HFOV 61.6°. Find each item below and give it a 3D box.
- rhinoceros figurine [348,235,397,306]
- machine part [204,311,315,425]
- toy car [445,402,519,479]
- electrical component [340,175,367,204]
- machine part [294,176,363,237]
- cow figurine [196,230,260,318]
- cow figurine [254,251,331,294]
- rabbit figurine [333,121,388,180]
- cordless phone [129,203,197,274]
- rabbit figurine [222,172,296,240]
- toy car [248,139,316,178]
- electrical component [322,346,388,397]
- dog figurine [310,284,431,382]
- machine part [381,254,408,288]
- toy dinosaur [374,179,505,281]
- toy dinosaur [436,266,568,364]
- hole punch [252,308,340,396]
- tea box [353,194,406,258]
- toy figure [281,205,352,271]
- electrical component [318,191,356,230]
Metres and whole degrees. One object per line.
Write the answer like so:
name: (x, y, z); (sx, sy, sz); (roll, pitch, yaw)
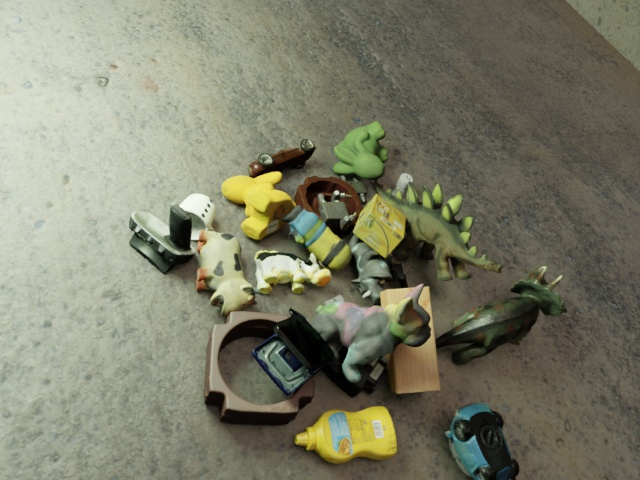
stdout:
rhinoceros figurine: (0.113, 0.065, 1.242); (0.073, 0.112, 0.190); (24, 30, -41)
machine part: (-0.117, 0.245, 1.030); (0.201, 0.087, 0.201); (8, 53, -18)
toy car: (0.312, 0.412, 1.064); (0.109, 0.103, 0.162); (-6, 62, -28)
electrical component: (0.090, -0.135, 1.434); (0.063, 0.021, 0.094); (-6, 58, -25)
machine part: (0.020, -0.084, 1.348); (0.179, 0.056, 0.179); (11, 51, -14)
cow figurine: (-0.196, 0.074, 1.130); (0.127, 0.085, 0.195); (0, 55, -14)
cow figurine: (-0.061, 0.065, 1.201); (0.167, 0.068, 0.098); (1, 49, -22)
rabbit figurine: (0.114, -0.227, 1.435); (0.159, 0.121, 0.170); (-5, 41, -6)
cordless phone: (-0.320, -0.030, 1.090); (0.147, 0.184, 0.089); (39, 55, 8)
rabbit figurine: (-0.148, -0.105, 1.265); (0.173, 0.121, 0.162); (28, 44, 25)
toy car: (-0.097, -0.204, 1.368); (0.202, 0.089, 0.053); (-28, 72, -34)
electrical component: (0.072, 0.254, 1.116); (0.134, 0.058, 0.115); (38, 53, 9)
dog figurine: (0.102, 0.151, 1.020); (0.192, 0.219, 0.108); (45, 30, 12)
machine part: (0.172, 0.056, 1.299); (0.039, 0.084, 0.139); (-34, 54, 3)
toy dinosaur: (0.262, -0.040, 1.320); (0.105, 0.198, 0.472); (-3, 23, -36)
toy dinosaur: (0.410, 0.181, 1.218); (0.405, 0.192, 0.131); (-19, 62, -33)
hole punch: (-0.048, 0.208, 0.987); (0.142, 0.092, 0.116); (44, 21, 16)
tea box: (0.141, -0.036, 1.246); (0.098, 0.068, 0.170); (39, 20, -2)
toy figure: (-0.005, -0.001, 1.235); (0.082, 0.089, 0.180); (-43, 104, 3)
electrical component: (0.042, -0.072, 1.280); (0.078, 0.045, 0.102); (4, 52, -22)
